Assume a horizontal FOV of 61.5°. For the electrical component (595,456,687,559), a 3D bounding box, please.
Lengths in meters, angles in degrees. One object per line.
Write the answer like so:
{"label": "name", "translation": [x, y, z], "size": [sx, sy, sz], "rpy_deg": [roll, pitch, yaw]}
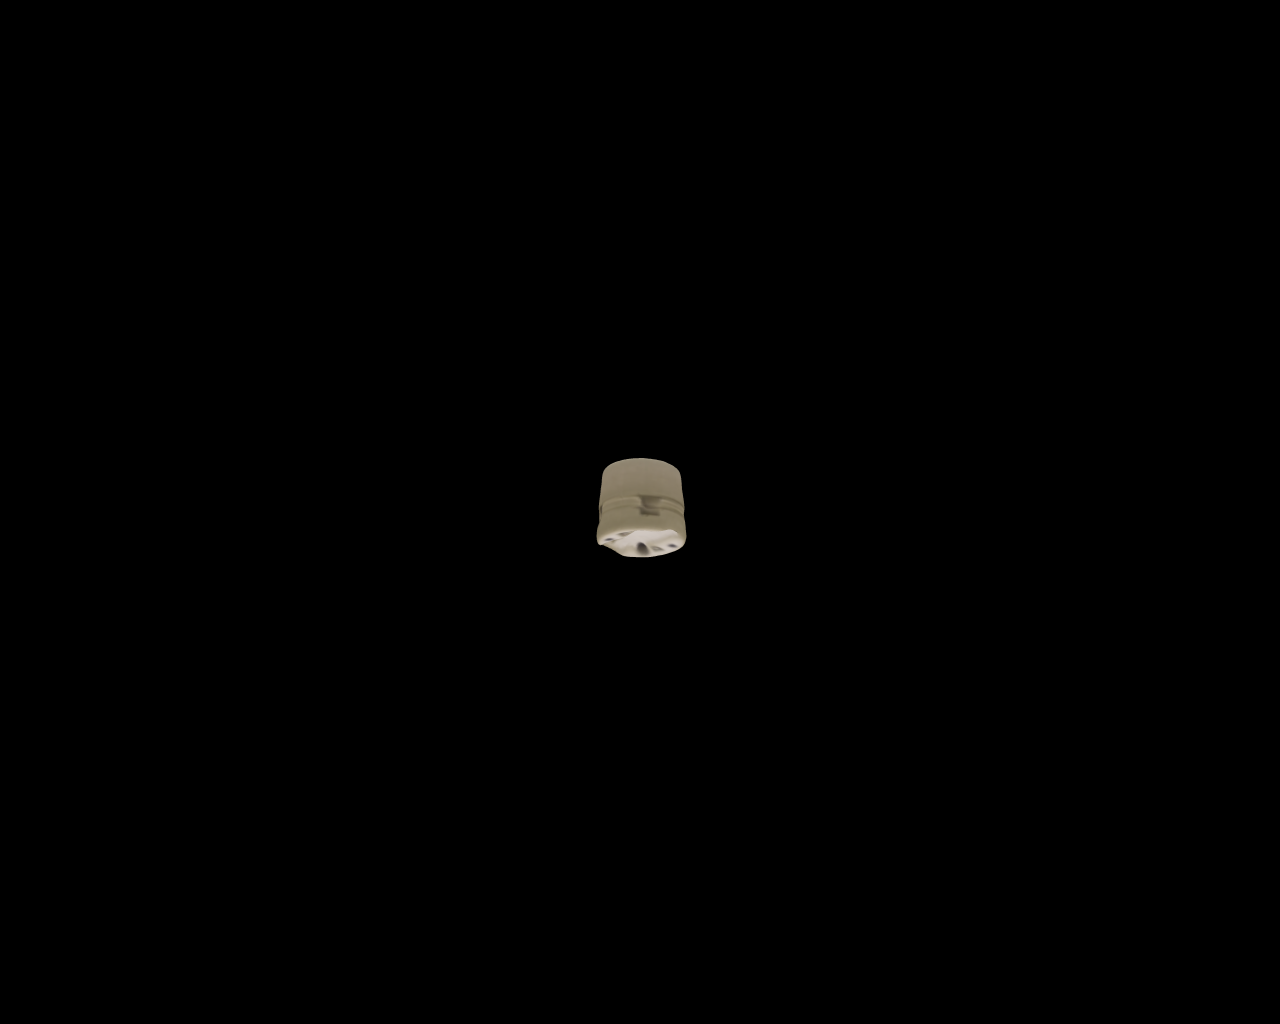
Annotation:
{"label": "electrical component", "translation": [0.001, -0.003, 0.650], "size": [0.055, 0.047, 0.055], "rpy_deg": [0, -22, 0]}
